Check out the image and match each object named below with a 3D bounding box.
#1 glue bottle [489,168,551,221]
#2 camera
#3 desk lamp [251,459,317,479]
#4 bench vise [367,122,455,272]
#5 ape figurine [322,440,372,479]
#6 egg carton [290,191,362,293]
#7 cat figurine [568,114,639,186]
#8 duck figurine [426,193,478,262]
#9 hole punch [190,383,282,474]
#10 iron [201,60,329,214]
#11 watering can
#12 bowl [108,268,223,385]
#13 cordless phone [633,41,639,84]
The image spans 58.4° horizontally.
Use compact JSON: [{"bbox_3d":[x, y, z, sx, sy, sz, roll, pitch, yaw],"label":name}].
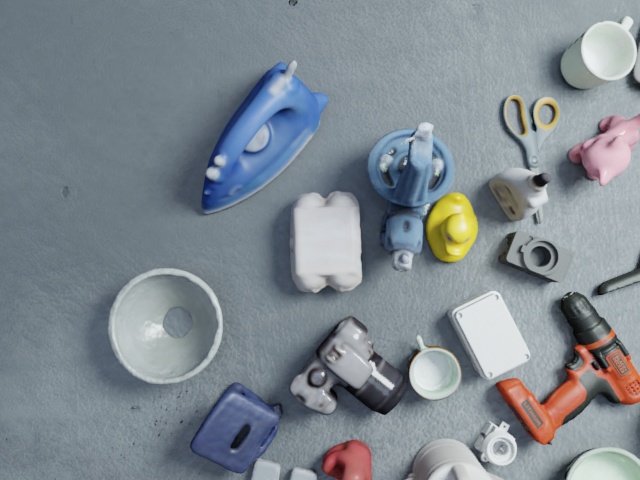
[{"bbox_3d":[0.286,-0.071,0.798,0.037,0.173,0.078,-29,86,0],"label":"glue bottle"},{"bbox_3d":[0.047,0.202,0.824,0.137,0.101,0.143,39,88,4],"label":"camera"},{"bbox_3d":[-0.078,0.429,0.757,0.118,0.213,0.203,10,87,3],"label":"desk lamp"},{"bbox_3d":[0.134,-0.067,0.779,0.121,0.220,0.207,-13,86,1],"label":"bench vise"},{"bbox_3d":[0.044,0.332,0.820,0.078,0.092,0.076,44,89,4],"label":"ape figurine"},{"bbox_3d":[0.008,0.003,0.853,0.107,0.069,0.150,-3,86,2],"label":"egg carton"},{"bbox_3d":[0.422,-0.134,0.826,0.067,0.118,0.128,45,89,4],"label":"cat figurine"},{"bbox_3d":[0.199,-0.020,0.841,0.077,0.086,0.105,6,87,2],"label":"duck figurine"},{"bbox_3d":[-0.118,0.274,0.829,0.101,0.091,0.109,34,88,4],"label":"hole punch"},{"bbox_3d":[-0.102,-0.146,0.830,0.118,0.141,0.258,38,88,4],"label":"iron"},{"bbox_3d":[0.192,0.339,0.764,0.173,0.194,0.101,-23,86,0],"label":"watering can"},{"bbox_3d":[-0.219,0.125,0.850,0.167,0.075,0.167,0,86,2],"label":"bowl"},{"bbox_3d":[0.532,-0.297,0.799,0.094,0.185,0.148,15,87,3],"label":"cordless phone"}]
